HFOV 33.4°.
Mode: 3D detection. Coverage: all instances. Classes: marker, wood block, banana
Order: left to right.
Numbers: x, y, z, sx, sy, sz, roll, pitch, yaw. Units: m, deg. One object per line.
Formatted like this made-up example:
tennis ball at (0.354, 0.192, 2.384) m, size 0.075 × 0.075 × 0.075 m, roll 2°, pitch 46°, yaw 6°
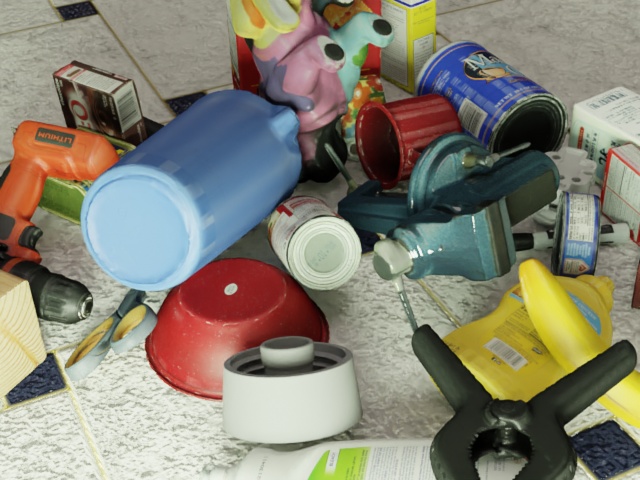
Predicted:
wood block at (-0.346, 0.059, 0.904) m, size 0.206 × 0.091 × 0.090 m, roll 18°, pitch 41°, yaw 25°
marker at (0.234, -0.002, 1.017) m, size 0.121 × 0.020 × 0.020 m, roll -5°, pitch 37°, yaw -4°
banana at (0.224, 0.095, 0.823) m, size 0.198 × 0.037 × 0.069 m, roll 36°, pitch 50°, yaw -1°

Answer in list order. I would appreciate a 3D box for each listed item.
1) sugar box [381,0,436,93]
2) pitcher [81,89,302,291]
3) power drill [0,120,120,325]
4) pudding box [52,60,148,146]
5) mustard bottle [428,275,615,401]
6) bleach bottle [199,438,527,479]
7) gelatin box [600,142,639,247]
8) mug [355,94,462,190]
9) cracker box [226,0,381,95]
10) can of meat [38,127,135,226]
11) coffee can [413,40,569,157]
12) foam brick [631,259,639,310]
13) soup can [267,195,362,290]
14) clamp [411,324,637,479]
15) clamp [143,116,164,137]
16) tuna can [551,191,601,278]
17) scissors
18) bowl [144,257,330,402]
sugar box at (0.094, -0.272, 1.256) m, size 0.048 × 0.176 × 0.093 m, roll -24°, pitch 42°, yaw -27°
pitcher at (-0.120, -0.040, 0.953) m, size 0.145 × 0.149 × 0.242 m, roll 14°, pitch 23°, yaw 12°
power drill at (-0.259, -0.017, 0.984) m, size 0.185 × 0.057 × 0.187 m, roll 14°, pitch 61°, yaw 19°
pudding box at (-0.229, -0.126, 1.129) m, size 0.090 × 0.113 × 0.039 m, roll 20°, pitch 44°, yaw 28°
mustard bottle at (0.183, 0.080, 0.875) m, size 0.096 × 0.058 × 0.191 m, roll 37°, pitch 51°, yaw 28°
bleach bottle at (0.040, 0.178, 0.750) m, size 0.251 × 0.068 × 0.102 m, roll 3°, pitch 34°, yaw 11°
gelatin box at (0.307, -0.039, 1.019) m, size 0.030 × 0.073 × 0.089 m, roll -15°, pitch 38°, yaw -17°
mug at (0.100, -0.101, 1.098) m, size 0.081 × 0.093 × 0.117 m, roll -15°, pitch 28°, yaw -25°
cracker box at (-0.017, -0.233, 1.179) m, size 0.164 × 0.214 × 0.072 m, roll -9°, pitch 39°, yaw -9°
can of meat at (-0.241, -0.064, 1.095) m, size 0.102 × 0.057 × 0.083 m, roll 21°, pitch 45°, yaw 28°
coffee can at (0.180, -0.139, 1.135) m, size 0.102 × 0.103 × 0.140 m, roll -19°, pitch 40°, yaw -21°
foam brick at (0.312, 0.024, 0.951) m, size 0.053 × 0.051 × 0.078 m, roll 11°, pitch 39°, yaw 18°
soup can at (-0.006, 0.001, 0.955) m, size 0.068 × 0.068 × 0.102 m, roll -10°, pitch 14°, yaw -10°
clamp at (0.119, 0.124, 0.729) m, size 0.165 × 0.036 × 0.209 m, roll 6°, pitch 33°, yaw 22°
clamp at (-0.142, -0.100, 1.152) m, size 0.120 × 0.039 × 0.171 m, roll -14°, pitch 39°, yaw -2°
tuna can at (0.230, 0.000, 0.960) m, size 0.034 × 0.086 × 0.086 m, roll 6°, pitch 37°, yaw 8°
scissors at (-0.153, 0.051, 0.937) m, size 0.096 × 0.016 × 0.201 m, roll -20°, pitch 24°, yaw 37°
bowl at (-0.073, 0.064, 0.915) m, size 0.162 × 0.055 × 0.162 m, roll -1°, pitch 36°, yaw 1°
